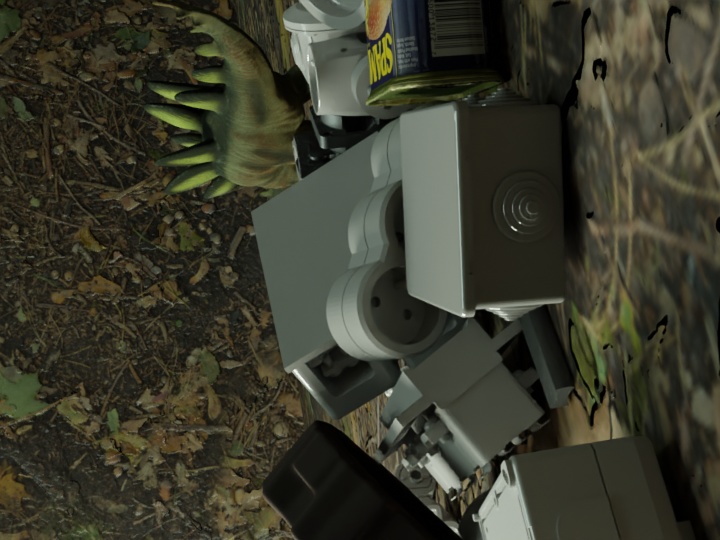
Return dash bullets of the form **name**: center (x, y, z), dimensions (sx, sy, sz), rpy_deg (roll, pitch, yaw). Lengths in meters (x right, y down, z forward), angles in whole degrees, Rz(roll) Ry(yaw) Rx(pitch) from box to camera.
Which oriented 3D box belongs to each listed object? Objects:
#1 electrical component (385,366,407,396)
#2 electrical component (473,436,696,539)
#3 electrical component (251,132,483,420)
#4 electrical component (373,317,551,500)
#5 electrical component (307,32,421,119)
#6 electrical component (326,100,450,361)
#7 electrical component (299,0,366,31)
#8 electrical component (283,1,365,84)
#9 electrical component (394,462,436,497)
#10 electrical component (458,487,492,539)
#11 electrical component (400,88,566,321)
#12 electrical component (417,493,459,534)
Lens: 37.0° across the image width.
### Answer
- **electrical component**: center (0.046, 0.096, 0.752), dimensions (0.048, 0.048, 0.062), rpy_deg (110, 143, -75)
- **electrical component**: center (0.083, 0.107, 0.402), dimensions (0.096, 0.061, 0.061), rpy_deg (96, 164, -63)
- **electrical component**: center (0.000, 0.000, 0.685), dimensions (0.060, 0.105, 0.186), rpy_deg (53, -171, -32)
- **electrical component**: center (0.052, 0.077, 0.569), dimensions (0.063, 0.079, 0.121), rpy_deg (50, 165, 11)
- **electrical component**: center (0.012, -0.113, 0.639), dimensions (0.079, 0.077, 0.043), rpy_deg (-114, 17, -63)
- **electrical component**: center (0.018, -0.018, 0.574), dimensions (0.074, 0.052, 0.138), rpy_deg (-16, 55, 63)
- **electrical component**: center (-0.001, -0.205, 0.642), dimensions (0.108, 0.060, 0.108), rpy_deg (41, 148, 34)
- **electrical component**: center (-0.011, -0.166, 0.758), dimensions (0.080, 0.080, 0.051), rpy_deg (-112, 10, -61)
- **electrical component**: center (0.042, 0.186, 0.888), dimensions (0.065, 0.044, 0.044), rpy_deg (97, 164, -48)
- **electrical component**: center (0.077, 0.136, 0.549), dimensions (0.081, 0.043, 0.043), rpy_deg (-136, 39, -78)
- **electrical component**: center (0.054, -0.029, 0.480), dimensions (0.100, 0.048, 0.099), rpy_deg (-158, 65, -76)
- **electrical component**: center (0.045, 0.207, 0.821), dimensions (0.057, 0.058, 0.078), rpy_deg (-146, 48, -76)
